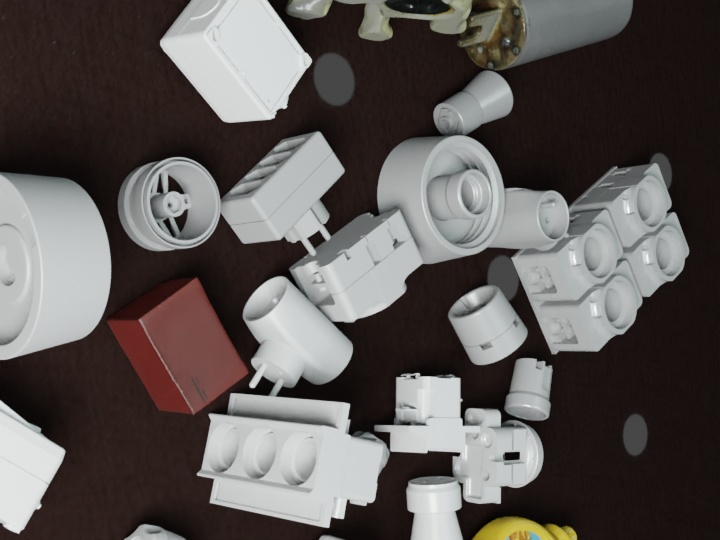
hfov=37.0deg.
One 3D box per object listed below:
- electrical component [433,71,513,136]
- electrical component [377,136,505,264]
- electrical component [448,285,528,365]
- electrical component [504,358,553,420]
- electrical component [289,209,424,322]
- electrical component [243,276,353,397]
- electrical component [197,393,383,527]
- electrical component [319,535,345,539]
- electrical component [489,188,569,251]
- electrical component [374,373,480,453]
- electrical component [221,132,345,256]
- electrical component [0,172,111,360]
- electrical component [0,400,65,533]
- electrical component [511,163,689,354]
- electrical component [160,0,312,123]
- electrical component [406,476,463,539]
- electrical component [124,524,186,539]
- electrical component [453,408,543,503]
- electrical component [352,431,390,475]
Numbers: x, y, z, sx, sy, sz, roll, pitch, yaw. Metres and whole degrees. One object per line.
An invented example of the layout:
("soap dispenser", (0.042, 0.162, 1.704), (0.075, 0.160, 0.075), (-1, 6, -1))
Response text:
("electrical component", (0.095, -0.139, 0.929), (0.065, 0.044, 0.044), (-35, 109, -32))
("electrical component", (0.074, -0.060, 0.892), (0.108, 0.060, 0.108), (3, 85, -41))
("electrical component", (0.108, 0.046, 0.919), (0.055, 0.055, 0.047), (-44, 111, -33))
("electrical component", (0.153, 0.107, 0.964), (0.040, 0.040, 0.046), (31, 62, -35))
("electrical component", (0.000, 0.000, 0.831), (0.089, 0.050, 0.055), (-39, 111, -35))
("electrical component", (-0.054, 0.059, 0.786), (0.077, 0.043, 0.079), (46, 60, -29))
("electrical component", (-0.047, 0.129, 0.736), (0.063, 0.121, 0.078), (20, 75, -41))
("electrical component", (-0.006, 0.253, 0.807), (0.061, 0.061, 0.096), (-54, 127, -29))
("electrical component", (0.151, -0.040, 0.946), (0.079, 0.077, 0.044), (18, 76, -39))
("electrical component", (0.055, 0.117, 0.878), (0.081, 0.042, 0.063), (7, 79, -41))
("electrical component", (-0.048, -0.046, 0.795), (0.083, 0.047, 0.075), (-49, 118, -31))
("electrical component", (-0.190, -0.005, 0.634), (0.060, 0.108, 0.108), (-7, 92, -47))
("electrical component", (-0.220, 0.108, 0.627), (0.096, 0.062, 0.061), (41, 62, -31))
("electrical component", (0.239, -0.014, 1.031), (0.186, 0.060, 0.105), (-38, 111, -36))
("electrical component", (-0.086, -0.149, 0.764), (0.096, 0.061, 0.061), (51, 57, -36))
("electrical component", (0.061, 0.199, 0.875), (0.045, 0.045, 0.055), (-2, 88, -41))
("electrical component", (-0.127, 0.198, 0.714), (0.062, 0.043, 0.043), (35, 65, -35))
("electrical component", (0.119, 0.158, 0.919), (0.057, 0.058, 0.078), (5, 84, -37))
("electrical component", (-0.004, 0.156, 0.828), (0.035, 0.035, 0.061), (47, 61, -28))
